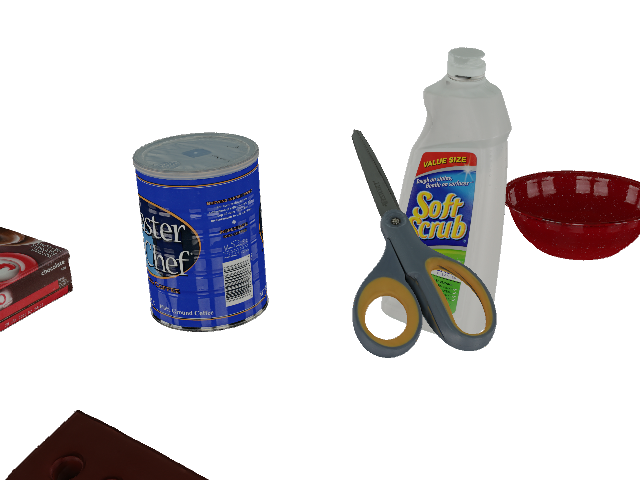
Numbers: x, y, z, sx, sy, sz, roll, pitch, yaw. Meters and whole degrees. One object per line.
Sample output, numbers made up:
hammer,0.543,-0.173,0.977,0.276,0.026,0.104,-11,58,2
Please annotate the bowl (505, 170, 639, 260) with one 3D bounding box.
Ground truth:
bowl,0.267,-0.022,1.104,0.162,0.055,0.162,-2,23,0

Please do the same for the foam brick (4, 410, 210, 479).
foam brick,-0.084,0.117,0.437,0.078,0.051,0.052,21,45,25

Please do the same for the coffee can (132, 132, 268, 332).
coffee can,-0.098,-0.009,0.894,0.103,0.140,0.103,-2,23,1

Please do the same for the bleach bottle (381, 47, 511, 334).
bleach bottle,0.109,-0.042,0.918,0.103,0.251,0.067,19,33,31

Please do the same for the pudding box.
pudding box,-0.246,0.025,0.750,0.114,0.039,0.089,14,29,31

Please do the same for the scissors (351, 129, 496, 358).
scissors,0.036,0.003,0.698,0.096,0.016,0.202,-24,52,-18
